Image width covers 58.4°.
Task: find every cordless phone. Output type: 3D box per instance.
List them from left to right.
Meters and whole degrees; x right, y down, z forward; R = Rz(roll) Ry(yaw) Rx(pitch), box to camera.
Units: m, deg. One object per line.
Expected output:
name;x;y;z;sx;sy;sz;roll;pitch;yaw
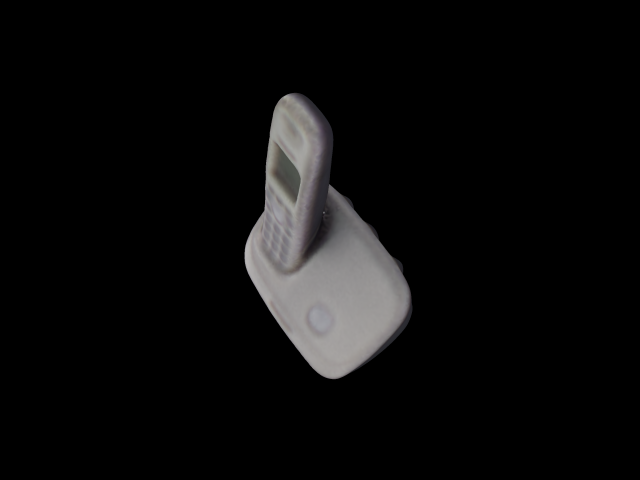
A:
cordless phone;0.004;0.001;0.400;0.094;0.185;0.147;-32;64;-17
